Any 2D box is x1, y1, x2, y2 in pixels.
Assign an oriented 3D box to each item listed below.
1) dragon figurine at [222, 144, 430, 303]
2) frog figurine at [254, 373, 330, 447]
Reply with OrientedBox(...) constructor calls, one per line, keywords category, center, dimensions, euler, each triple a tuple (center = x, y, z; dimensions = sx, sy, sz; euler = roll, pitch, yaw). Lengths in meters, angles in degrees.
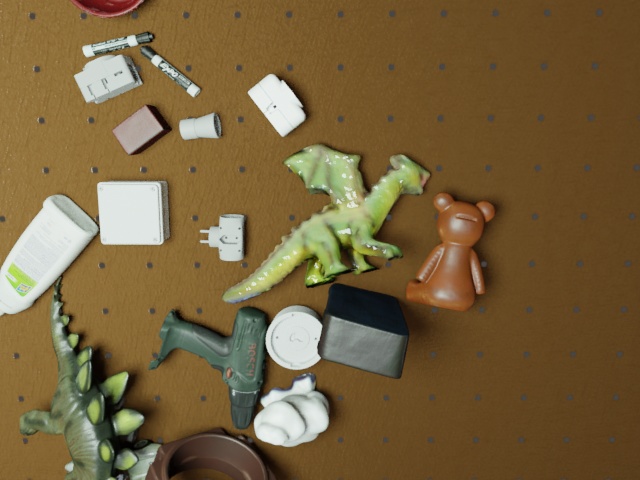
OrientedBox(category="dragon figurine", center=(0.003, -0.046, 0.905), dimensions=(0.410, 0.121, 0.244), euler=(-13, 82, 1))
OrientedBox(category="frog figurine", center=(-0.051, 0.326, 0.916), dimensions=(0.137, 0.161, 0.121), euler=(-7, 102, 1))
